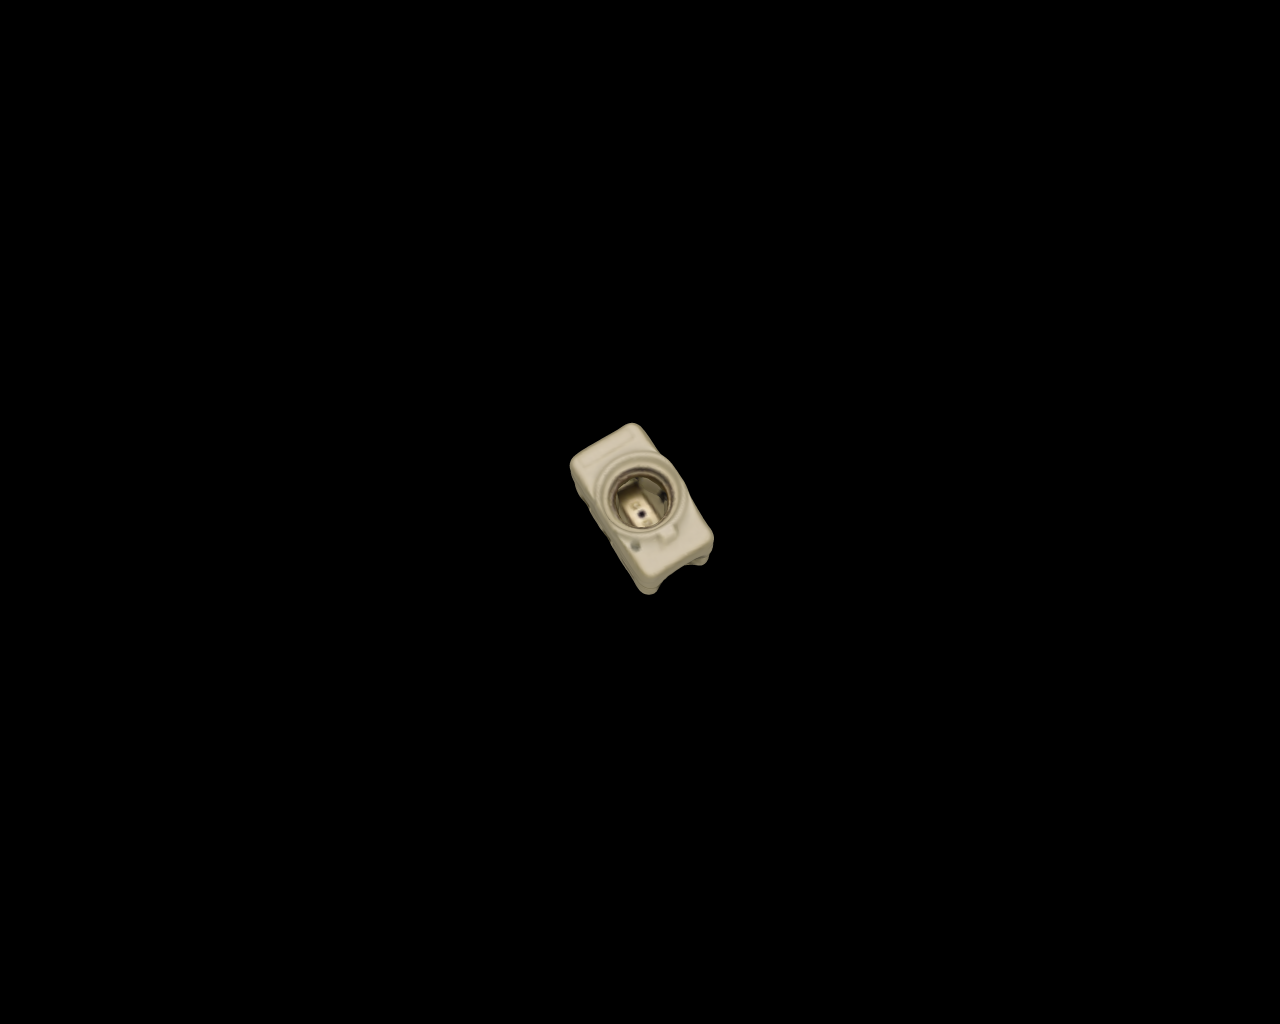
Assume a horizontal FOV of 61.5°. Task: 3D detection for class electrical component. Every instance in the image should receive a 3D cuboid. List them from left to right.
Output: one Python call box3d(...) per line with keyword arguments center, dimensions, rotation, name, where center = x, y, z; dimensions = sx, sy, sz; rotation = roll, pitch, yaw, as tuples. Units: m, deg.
box3d(center=(0.001, -0.003, 0.650), dimensions=(0.050, 0.089, 0.055), rotation=(-30, -15, -9), name="electrical component")
